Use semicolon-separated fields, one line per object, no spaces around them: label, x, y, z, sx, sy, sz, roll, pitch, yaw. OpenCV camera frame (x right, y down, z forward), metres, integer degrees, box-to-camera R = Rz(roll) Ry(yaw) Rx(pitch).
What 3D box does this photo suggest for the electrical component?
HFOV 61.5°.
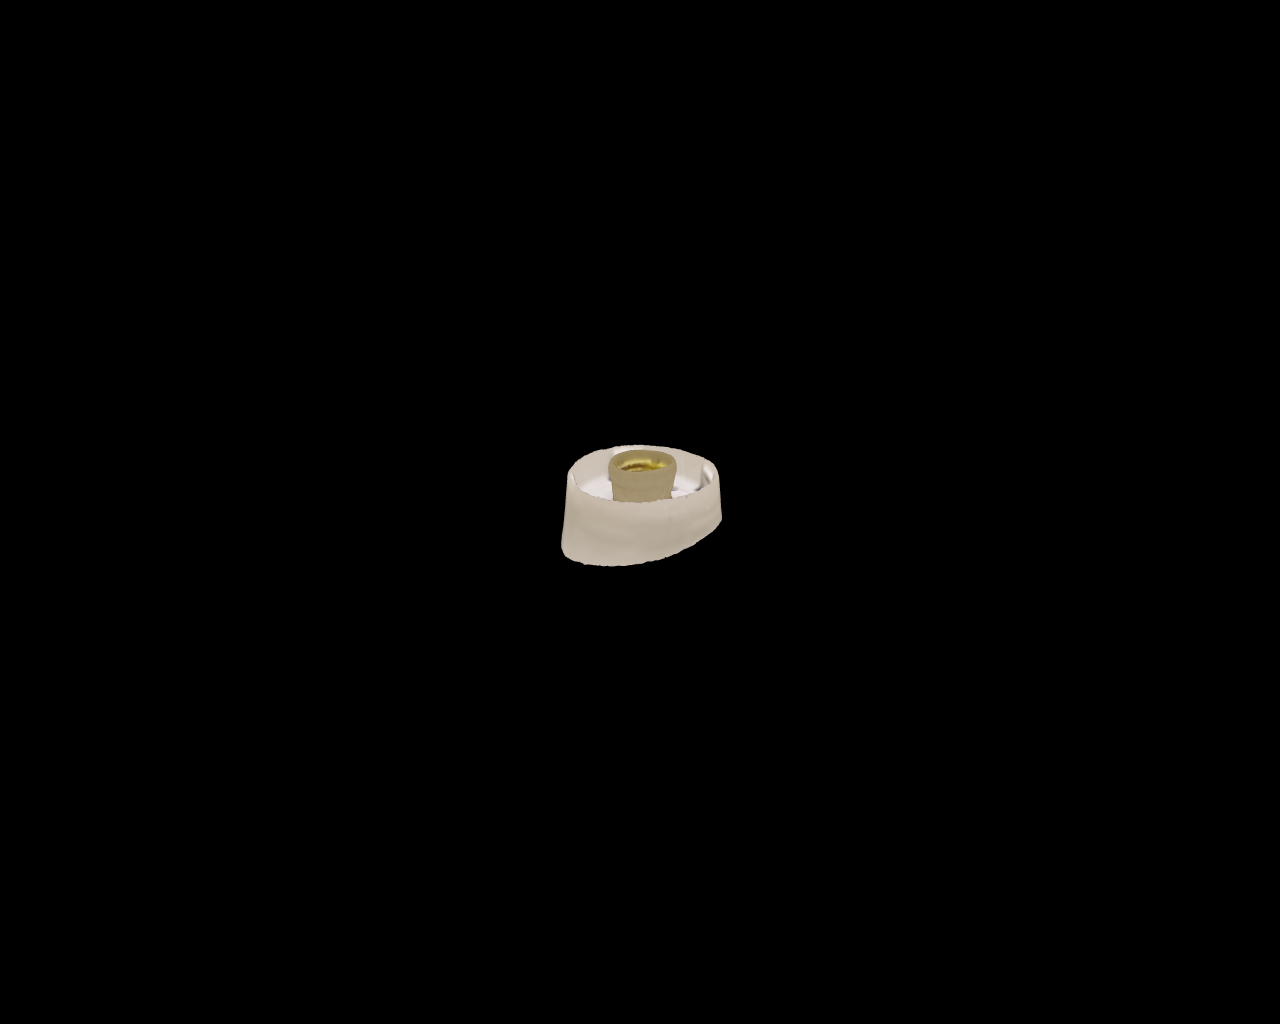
electrical component;0.001;-0.003;0.650;0.099;0.064;0.099;0;25;0
